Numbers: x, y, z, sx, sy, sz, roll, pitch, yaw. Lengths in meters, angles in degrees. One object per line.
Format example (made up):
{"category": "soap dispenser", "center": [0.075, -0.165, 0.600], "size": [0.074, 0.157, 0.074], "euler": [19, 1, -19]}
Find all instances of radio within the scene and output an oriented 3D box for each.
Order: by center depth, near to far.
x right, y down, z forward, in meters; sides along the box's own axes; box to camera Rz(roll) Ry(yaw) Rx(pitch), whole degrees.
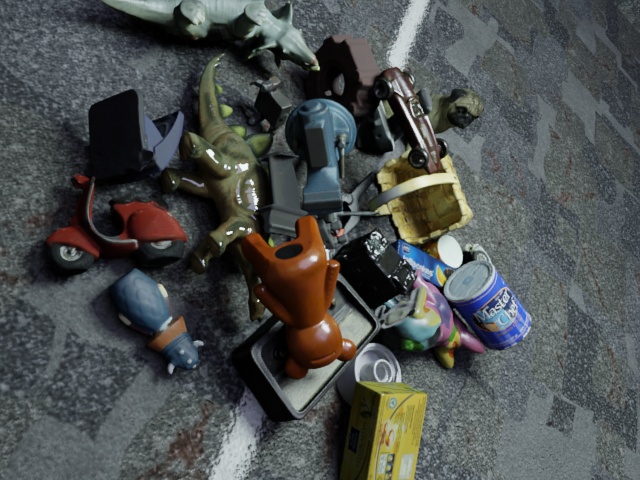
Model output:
{"category": "radio", "center": [-0.018, 0.157, 0.836], "size": [0.131, 0.073, 0.229], "euler": [54, 49, -4]}

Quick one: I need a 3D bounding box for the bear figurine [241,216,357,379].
{"category": "bear figurine", "center": [-0.024, 0.085, 0.752], "size": [0.120, 0.132, 0.195], "euler": [-21, 122, -8]}

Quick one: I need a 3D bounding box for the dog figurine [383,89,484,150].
{"category": "dog figurine", "center": [0.231, -0.290, 1.143], "size": [0.172, 0.190, 0.121], "euler": [35, 53, -18]}

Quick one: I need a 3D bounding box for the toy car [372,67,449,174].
{"category": "toy car", "center": [0.167, -0.214, 0.953], "size": [0.089, 0.053, 0.202], "euler": [-26, 89, -45]}

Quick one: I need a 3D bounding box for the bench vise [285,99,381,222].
{"category": "bench vise", "center": [0.010, -0.156, 0.931], "size": [0.241, 0.129, 0.223], "euler": [-86, 157, -51]}

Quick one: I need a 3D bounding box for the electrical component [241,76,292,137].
{"category": "electrical component", "center": [-0.095, -0.235, 0.942], "size": [0.045, 0.102, 0.078], "euler": [-28, 78, -37]}

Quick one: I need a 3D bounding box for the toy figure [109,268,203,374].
{"category": "toy figure", "center": [-0.217, 0.109, 0.722], "size": [0.154, 0.064, 0.058], "euler": [55, 11, -10]}

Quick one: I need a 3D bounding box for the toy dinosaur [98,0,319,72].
{"category": "toy dinosaur", "center": [-0.189, -0.381, 0.909], "size": [0.405, 0.192, 0.131], "euler": [3, 84, -19]}

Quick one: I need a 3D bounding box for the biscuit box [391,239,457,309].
{"category": "biscuit box", "center": [0.206, 0.070, 1.048], "size": [0.202, 0.063, 0.059], "euler": [26, 56, -26]}

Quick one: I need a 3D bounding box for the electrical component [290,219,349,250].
{"category": "electrical component", "center": [-0.002, -0.003, 0.926], "size": [0.021, 0.094, 0.063], "euler": [-98, 166, -45]}

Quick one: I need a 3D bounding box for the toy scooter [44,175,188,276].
{"category": "toy scooter", "center": [-0.276, -0.026, 0.729], "size": [0.184, 0.075, 0.135], "euler": [-5, 72, -33]}

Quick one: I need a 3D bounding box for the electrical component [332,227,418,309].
{"category": "electrical component", "center": [0.081, 0.055, 0.915], "size": [0.115, 0.134, 0.058], "euler": [49, 51, -6]}

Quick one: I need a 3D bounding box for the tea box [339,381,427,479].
{"category": "tea box", "center": [0.096, 0.307, 0.821], "size": [0.098, 0.068, 0.169], "euler": [13, 86, -33]}

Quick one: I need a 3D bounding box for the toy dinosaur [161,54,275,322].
{"category": "toy dinosaur", "center": [-0.142, -0.102, 0.847], "size": [0.198, 0.105, 0.471], "euler": [-5, 75, -47]}

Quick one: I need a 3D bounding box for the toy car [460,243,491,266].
{"category": "toy car", "center": [0.339, 0.104, 1.124], "size": [0.056, 0.073, 0.201], "euler": [-11, 77, -35]}

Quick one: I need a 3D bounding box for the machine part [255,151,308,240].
{"category": "machine part", "center": [-0.058, -0.069, 0.811], "size": [0.084, 0.039, 0.139], "euler": [11, 66, -37]}

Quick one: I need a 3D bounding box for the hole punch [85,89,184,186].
{"category": "hole punch", "center": [-0.258, -0.136, 0.759], "size": [0.092, 0.142, 0.115], "euler": [11, 75, -61]}

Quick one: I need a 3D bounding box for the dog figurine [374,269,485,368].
{"category": "dog figurine", "center": [0.204, 0.166, 0.966], "size": [0.219, 0.108, 0.192], "euler": [44, 26, -18]}

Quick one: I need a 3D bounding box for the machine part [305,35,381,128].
{"category": "machine part", "center": [0.039, -0.296, 1.020], "size": [0.056, 0.179, 0.179], "euler": [-13, 78, -36]}

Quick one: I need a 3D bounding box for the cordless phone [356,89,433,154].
{"category": "cordless phone", "center": [0.142, -0.270, 1.072], "size": [0.089, 0.184, 0.146], "euler": [-5, 74, -33]}
